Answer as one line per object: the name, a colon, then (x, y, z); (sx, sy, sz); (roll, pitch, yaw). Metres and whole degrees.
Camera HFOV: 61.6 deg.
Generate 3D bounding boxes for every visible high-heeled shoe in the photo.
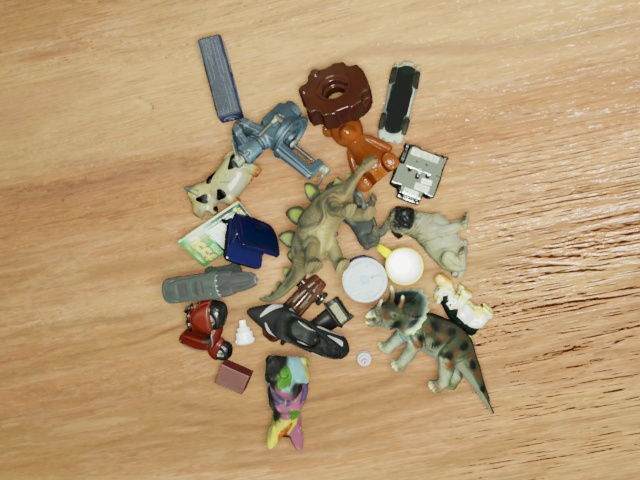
high-heeled shoe: (-0.054, 0.218, 1.244); (0.249, 0.145, 0.086); (14, 99, -6)

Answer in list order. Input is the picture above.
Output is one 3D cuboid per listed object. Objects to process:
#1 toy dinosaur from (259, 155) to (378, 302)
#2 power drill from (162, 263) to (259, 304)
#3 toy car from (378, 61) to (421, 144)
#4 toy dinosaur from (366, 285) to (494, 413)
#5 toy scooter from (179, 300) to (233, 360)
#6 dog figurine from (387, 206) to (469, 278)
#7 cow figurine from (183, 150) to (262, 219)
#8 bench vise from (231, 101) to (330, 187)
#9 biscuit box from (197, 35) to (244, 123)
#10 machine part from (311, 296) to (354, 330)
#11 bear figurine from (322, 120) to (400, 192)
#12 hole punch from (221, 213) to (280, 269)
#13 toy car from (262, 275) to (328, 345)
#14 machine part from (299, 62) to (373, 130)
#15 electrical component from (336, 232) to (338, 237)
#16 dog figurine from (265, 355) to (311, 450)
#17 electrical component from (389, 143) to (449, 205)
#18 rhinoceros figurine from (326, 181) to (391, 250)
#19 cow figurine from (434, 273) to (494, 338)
toy dinosaur: (-0.011, -0.004, 1.239); (0.105, 0.199, 0.471); (19, 112, -37)
power drill: (-0.238, 0.102, 1.269); (0.232, 0.207, 0.086); (-9, 97, 6)
toy car: (0.193, -0.336, 1.312); (0.074, 0.056, 0.201); (13, 90, 9)
toy dinosaur: (0.280, 0.246, 1.279); (0.405, 0.131, 0.192); (27, 105, -6)
toy scooter: (-0.293, 0.219, 1.326); (0.135, 0.075, 0.183); (5, 120, 14)
dog figurine: (0.260, 0.004, 1.302); (0.191, 0.121, 0.172); (1, 88, 17)
cow figurine: (-0.247, -0.134, 1.325); (0.127, 0.085, 0.195); (38, 95, -4)
bench vise: (-0.087, -0.218, 1.276); (0.241, 0.128, 0.223); (39, 58, 9)
biscuit box: (-0.245, -0.396, 1.332); (0.063, 0.059, 0.202); (-14, 90, 2)
machine part: (0.009, 0.206, 1.340); (0.139, 0.039, 0.084); (-39, 97, 1)
bear figurine: (0.093, -0.226, 1.284); (0.120, 0.132, 0.195); (-36, 95, 14)
hole punch: (-0.159, -0.004, 1.273); (0.142, 0.092, 0.116); (17, 61, -34)
toy car: (-0.066, 0.171, 1.336); (0.089, 0.053, 0.202); (44, 94, 5)
machine part: (0.038, -0.346, 1.280); (0.179, 0.056, 0.179); (-7, 58, 11)
electrical component: (-0.003, -0.004, 1.343); (0.094, 0.021, 0.063); (7, 92, 5)
dog figurine: (-0.079, 0.388, 1.283); (0.108, 0.191, 0.219); (2, 76, -3)
electrical component: (0.235, -0.156, 1.311); (0.115, 0.058, 0.134); (22, 92, 4)
rhinoceros figurine: (0.086, -0.067, 1.300); (0.190, 0.073, 0.112); (55, 135, 6)
cow figurine: (0.331, 0.157, 1.307); (0.167, 0.068, 0.098); (39, 105, 4)
